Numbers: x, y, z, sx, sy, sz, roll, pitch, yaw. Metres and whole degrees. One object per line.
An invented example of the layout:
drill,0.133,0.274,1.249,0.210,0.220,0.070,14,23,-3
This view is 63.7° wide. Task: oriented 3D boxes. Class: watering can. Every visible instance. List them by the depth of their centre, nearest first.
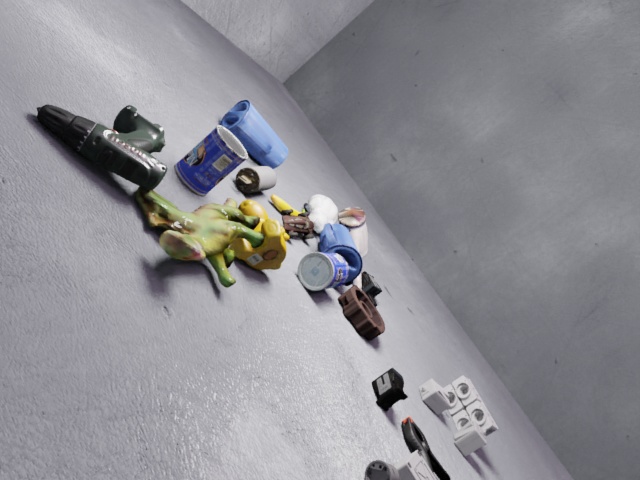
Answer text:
watering can,0.124,0.015,1.857,0.354,0.104,0.220,-91,175,-65

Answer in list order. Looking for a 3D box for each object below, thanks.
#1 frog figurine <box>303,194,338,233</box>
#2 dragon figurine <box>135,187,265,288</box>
frog figurine,0.006,-0.092,1.824,0.160,0.123,0.136,-112,-177,-81
dragon figurine,-0.246,-0.048,1.023,0.240,0.121,0.417,34,12,-27
